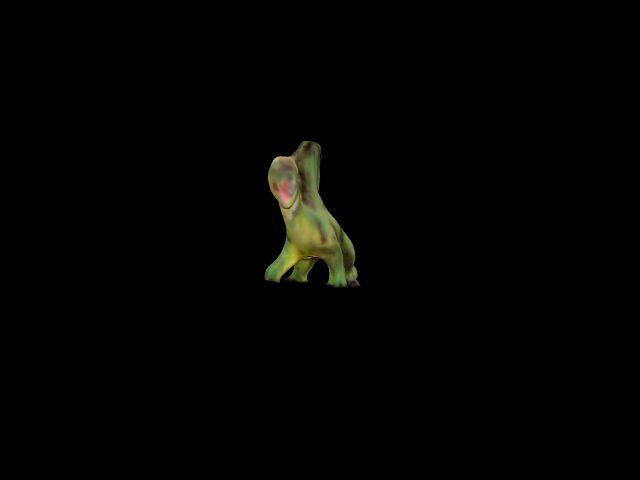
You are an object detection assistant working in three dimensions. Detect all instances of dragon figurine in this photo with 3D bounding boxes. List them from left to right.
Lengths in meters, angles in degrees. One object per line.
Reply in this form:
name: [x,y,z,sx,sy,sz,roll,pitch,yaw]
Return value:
dragon figurine: [0.003,-0.043,0.850,0.122,0.243,0.409,-1,-3,16]
